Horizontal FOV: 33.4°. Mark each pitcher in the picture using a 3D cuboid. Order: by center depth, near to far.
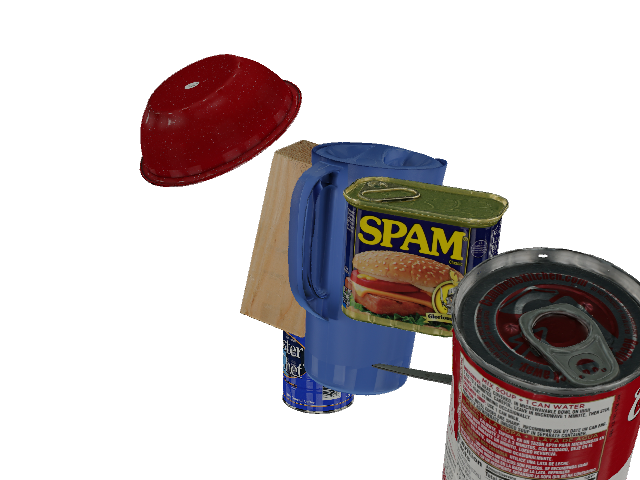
[{"bbox_3d":[0.039,0.027,1.064,0.149,0.243,0.145,5,14,-2],"label":"pitcher"}]

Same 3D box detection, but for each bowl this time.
[{"bbox_3d":[-0.101,-0.117,0.947,0.162,0.055,0.162,-20,33,13],"label":"bowl"}]

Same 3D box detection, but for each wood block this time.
[{"bbox_3d":[-0.020,-0.004,1.272,0.090,0.206,0.090,20,22,17],"label":"wood block"}]

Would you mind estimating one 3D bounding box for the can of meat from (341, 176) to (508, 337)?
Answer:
[{"bbox_3d":[0.064,0.011,0.688,0.102,0.084,0.057,10,22,18],"label":"can of meat"}]

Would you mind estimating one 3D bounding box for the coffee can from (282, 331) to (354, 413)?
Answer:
[{"bbox_3d":[-0.002,0.156,1.490,0.103,0.140,0.103,0,17,0],"label":"coffee can"}]

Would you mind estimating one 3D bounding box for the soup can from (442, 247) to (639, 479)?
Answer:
[{"bbox_3d":[0.078,0.063,0.378,0.068,0.102,0.068,-1,39,1],"label":"soup can"}]

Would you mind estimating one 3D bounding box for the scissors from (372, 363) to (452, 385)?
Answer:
[{"bbox_3d":[0.156,0.123,0.967,0.202,0.016,0.096,18,30,20],"label":"scissors"}]
